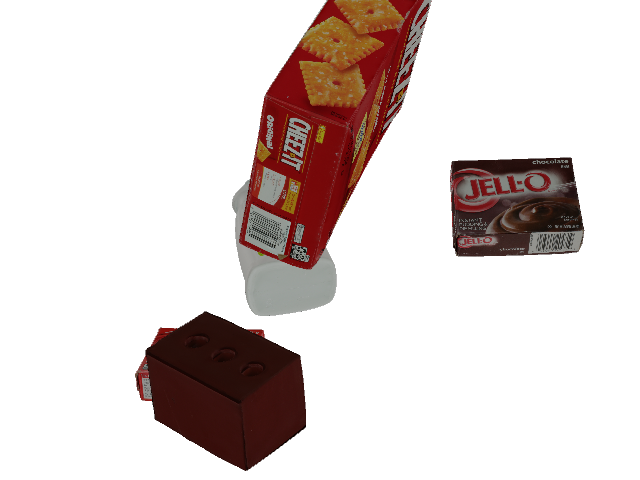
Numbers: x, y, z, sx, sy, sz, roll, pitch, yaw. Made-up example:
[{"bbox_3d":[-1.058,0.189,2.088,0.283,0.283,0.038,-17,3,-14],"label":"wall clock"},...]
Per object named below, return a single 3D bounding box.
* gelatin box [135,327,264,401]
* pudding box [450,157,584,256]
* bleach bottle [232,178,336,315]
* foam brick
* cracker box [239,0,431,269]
[{"bbox_3d":[-0.093,0.097,0.840,0.089,0.030,0.073,1,23,7],"label":"gelatin box"},{"bbox_3d":[0.175,-0.031,0.966,0.113,0.090,0.039,0,-39,3],"label":"pudding box"},{"bbox_3d":[-0.059,-0.007,1.229,0.102,0.068,0.251,-7,29,-13],"label":"bleach bottle"},{"bbox_3d":[-0.054,0.086,0.615,0.078,0.051,0.052,21,36,34],"label":"foam brick"},{"bbox_3d":[0.017,-0.106,0.837,0.072,0.213,0.164,23,-40,7],"label":"cracker box"}]
